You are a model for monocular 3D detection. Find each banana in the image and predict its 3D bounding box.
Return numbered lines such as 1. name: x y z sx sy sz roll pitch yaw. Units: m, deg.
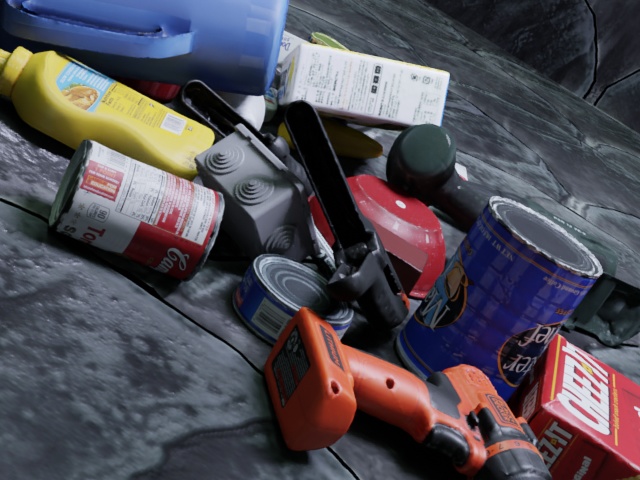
1. banana: 0.004 -0.110 1.176 0.070 0.037 0.197 34 16 21

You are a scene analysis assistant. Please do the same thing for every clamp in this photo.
1. clamp: 0.030 0.017 0.788 0.210 0.036 0.164 59 15 -49
2. clamp: -0.042 -0.071 0.931 0.120 0.039 0.171 43 3 38

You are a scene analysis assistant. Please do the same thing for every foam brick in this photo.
1. foam brick: 0.046 0.020 0.907 0.078 0.053 0.051 33 20 2

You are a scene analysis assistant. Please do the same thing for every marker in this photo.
1. marker: -0.006 0.001 0.879 0.121 0.020 0.020 56 26 14

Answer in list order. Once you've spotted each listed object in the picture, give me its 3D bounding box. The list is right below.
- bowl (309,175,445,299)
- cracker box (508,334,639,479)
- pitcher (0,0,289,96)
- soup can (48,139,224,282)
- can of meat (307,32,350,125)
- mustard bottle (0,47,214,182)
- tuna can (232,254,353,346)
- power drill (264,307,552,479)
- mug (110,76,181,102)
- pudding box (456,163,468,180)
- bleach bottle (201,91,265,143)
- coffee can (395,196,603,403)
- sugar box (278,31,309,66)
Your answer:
1. bowl: 0.061 -0.014 1.008 0.162 0.055 0.162 27 21 -11
2. cracker box: 0.248 0.173 0.810 0.214 0.072 0.164 32 19 5
3. pitcher: -0.154 -0.196 0.931 0.242 0.149 0.145 11 -19 -6
4. soup can: -0.126 -0.020 0.734 0.102 0.069 0.068 23 22 -21
5. can of meat: 0.010 -0.198 1.327 0.102 0.084 0.057 41 22 25
6. mustard bottle: -0.182 -0.102 0.860 0.191 0.058 0.096 28 27 -10
7. tuna can: -0.019 0.047 0.777 0.086 0.034 0.086 26 21 -11
8. power drill: 0.062 0.124 0.684 0.187 0.057 0.184 25 17 -24
9. mug: -0.171 -0.199 1.070 0.093 0.082 0.117 7 31 -49
10. pudding box: 0.134 -0.080 1.295 0.090 0.039 0.113 29 18 -5
11. bleach bottle: -0.091 -0.167 1.080 0.068 0.103 0.251 15 25 -19
12. coffee can: 0.138 0.052 0.835 0.102 0.140 0.103 27 21 -11
13. sugar box: -0.087 -0.258 1.331 0.093 0.048 0.176 19 7 -32
